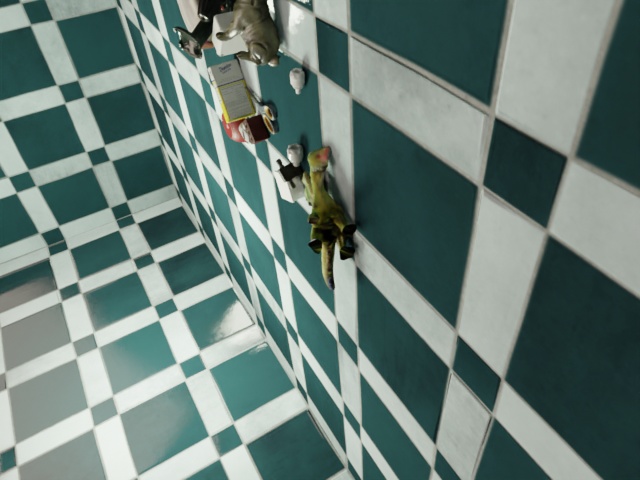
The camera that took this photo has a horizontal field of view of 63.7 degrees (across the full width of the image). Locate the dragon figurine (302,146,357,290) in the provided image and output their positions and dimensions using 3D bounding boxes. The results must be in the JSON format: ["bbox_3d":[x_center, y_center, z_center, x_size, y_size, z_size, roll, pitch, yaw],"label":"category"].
[{"bbox_3d":[0.004,-0.068,1.359,0.400,0.122,0.248,94,164,-49],"label":"dragon figurine"}]

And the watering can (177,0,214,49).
[{"bbox_3d":[-0.360,-0.687,1.508,0.349,0.104,0.223,-142,31,-79],"label":"watering can"}]
